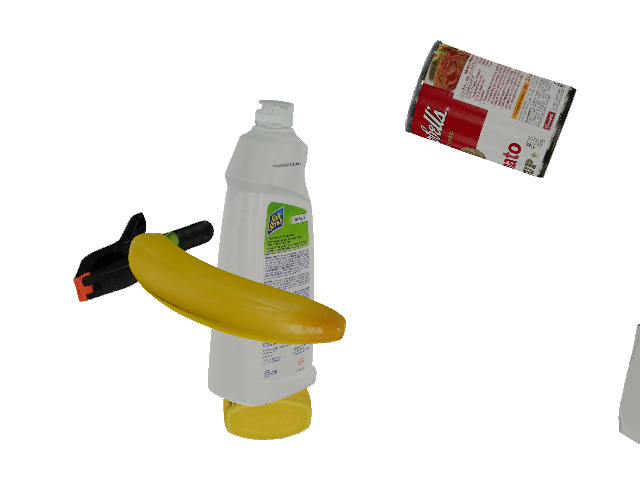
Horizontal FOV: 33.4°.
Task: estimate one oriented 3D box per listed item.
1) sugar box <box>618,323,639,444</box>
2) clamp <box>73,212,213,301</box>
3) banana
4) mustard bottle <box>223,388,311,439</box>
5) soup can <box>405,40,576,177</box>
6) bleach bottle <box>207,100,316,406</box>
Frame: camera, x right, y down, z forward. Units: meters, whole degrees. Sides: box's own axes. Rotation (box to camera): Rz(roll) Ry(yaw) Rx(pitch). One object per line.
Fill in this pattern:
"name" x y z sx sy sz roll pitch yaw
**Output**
"sugar box" 0.287 0.127 0.719 0.048 0.093 0.176 -15 29 -37
"clamp" -0.200 0.015 1.187 0.120 0.039 0.171 -4 28 30
"banana" -0.071 0.027 0.697 0.069 0.037 0.198 -21 32 -36
"mustard bottle" -0.068 0.150 1.241 0.096 0.058 0.191 -4 30 -6
"soup can" 0.119 -0.091 0.747 0.102 0.068 0.068 21 4 10
"bleach bottle" -0.042 0.008 0.904 0.068 0.251 0.102 15 17 34
